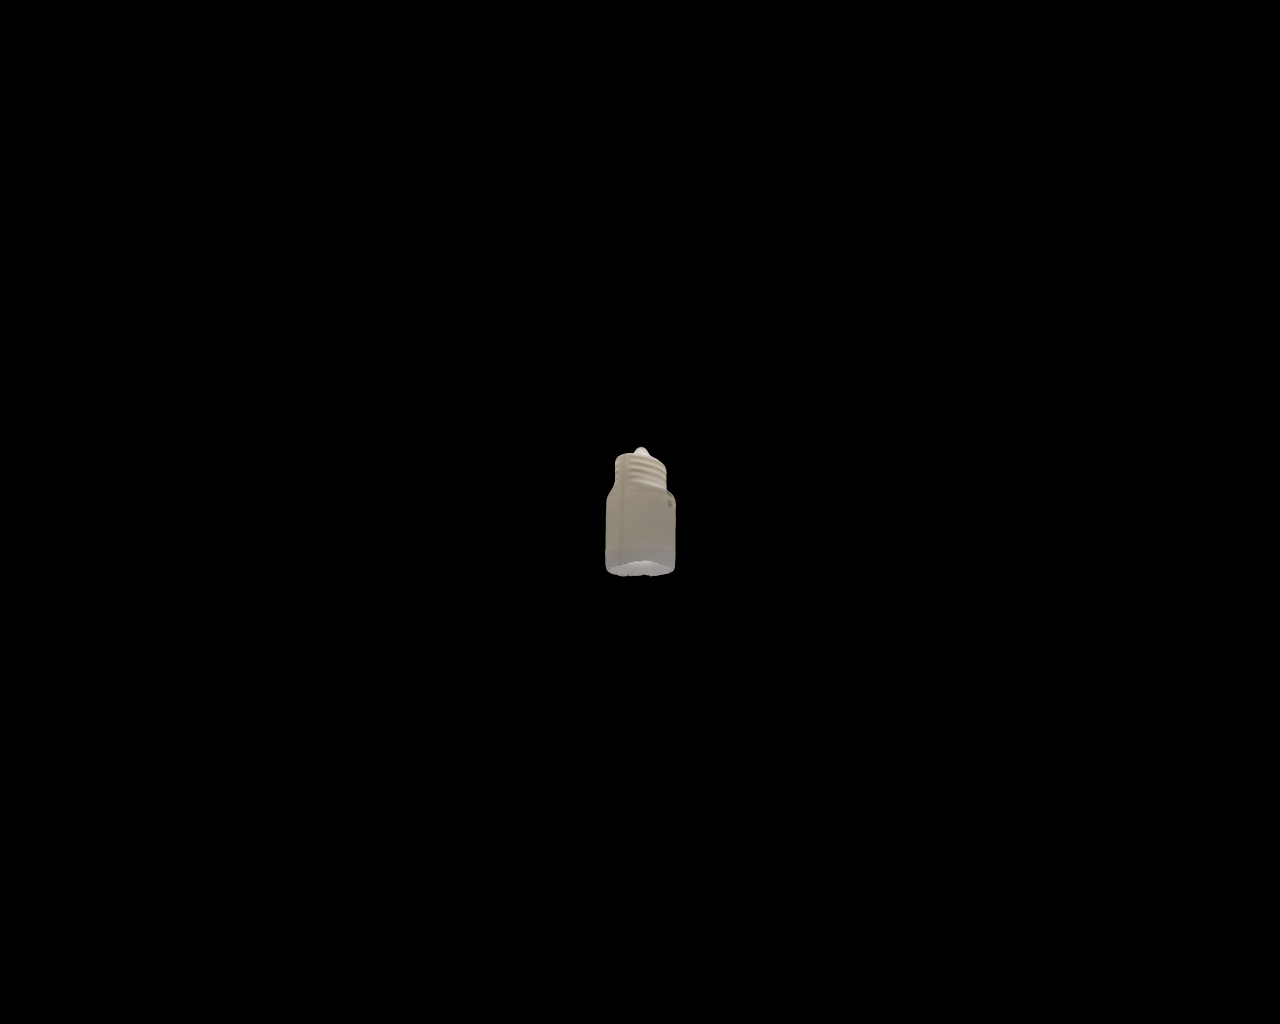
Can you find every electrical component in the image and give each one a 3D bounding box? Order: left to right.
[{"bbox_3d":[0.001,-0.003,0.650,0.043,0.081,0.043,0,-16,0],"label":"electrical component"}]
